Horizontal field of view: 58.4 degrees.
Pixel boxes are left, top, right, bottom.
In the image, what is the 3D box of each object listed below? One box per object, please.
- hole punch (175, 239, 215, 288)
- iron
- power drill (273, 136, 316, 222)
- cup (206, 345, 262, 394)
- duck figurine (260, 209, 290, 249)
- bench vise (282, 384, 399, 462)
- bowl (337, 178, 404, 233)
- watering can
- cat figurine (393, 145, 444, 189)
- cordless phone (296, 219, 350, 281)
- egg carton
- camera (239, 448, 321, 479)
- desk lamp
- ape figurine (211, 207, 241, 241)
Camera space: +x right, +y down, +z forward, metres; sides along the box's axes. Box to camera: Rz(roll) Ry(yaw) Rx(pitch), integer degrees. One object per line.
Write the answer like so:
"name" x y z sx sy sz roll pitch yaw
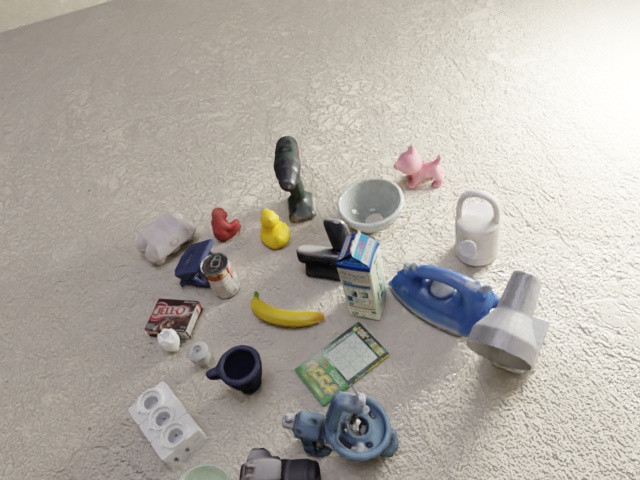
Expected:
"hole punch" -0.308 0.056 1.423 0.101 0.091 0.109 5 52 18
"iron" 0.252 0.102 1.216 0.257 0.142 0.119 20 58 27
"power drill" -0.067 -0.147 1.459 0.075 0.209 0.229 -12 49 3
"cup" -0.170 0.284 1.194 0.117 0.095 0.091 -16 49 0
"duck figurine" -0.122 -0.035 1.459 0.077 0.086 0.104 -24 49 -7
"bench vise" 0.029 0.334 1.020 0.207 0.220 0.121 -13 49 3
"bowl" 0.130 -0.074 1.439 0.167 0.075 0.167 -7 49 8
"watering can" 0.350 -0.031 1.270 0.100 0.194 0.173 -5 49 9
"cat figurine" 0.255 -0.194 1.482 0.127 0.118 0.067 -5 49 9
"cordless phone" 0.012 0.005 1.326 0.147 0.185 0.094 3 51 16
"egg carton" -0.406 -0.006 1.513 0.150 0.069 0.107 -42 53 -21
"camera" -0.071 0.446 1.029 0.136 0.101 0.143 -7 49 8
"desk lamp" 0.363 0.169 1.085 0.117 0.214 0.203 17 57 26
"ape figurine" -0.255 -0.048 1.498 0.077 0.092 0.076 26 60 30
